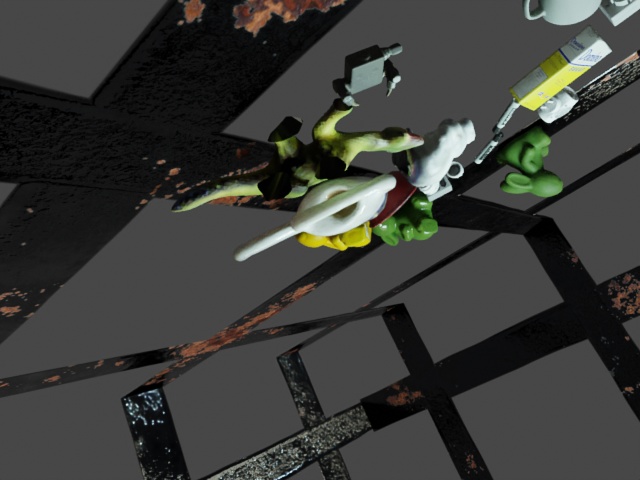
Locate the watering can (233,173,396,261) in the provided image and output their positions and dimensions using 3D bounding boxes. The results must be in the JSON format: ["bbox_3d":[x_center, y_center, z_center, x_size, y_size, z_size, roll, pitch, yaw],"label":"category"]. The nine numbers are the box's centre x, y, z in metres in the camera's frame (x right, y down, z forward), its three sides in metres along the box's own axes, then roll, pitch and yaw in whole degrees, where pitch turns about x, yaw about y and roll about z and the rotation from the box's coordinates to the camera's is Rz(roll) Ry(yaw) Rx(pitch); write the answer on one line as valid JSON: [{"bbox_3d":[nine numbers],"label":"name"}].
[{"bbox_3d":[0.003,-0.052,1.028,0.344,0.104,0.226,-25,178,24],"label":"watering can"}]

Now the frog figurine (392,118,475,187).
[{"bbox_3d":[0.238,-0.174,1.025,0.160,0.125,0.134,-10,139,-9],"label":"frog figurine"}]

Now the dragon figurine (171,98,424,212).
[{"bbox_3d":[-0.025,-0.117,0.878,0.409,0.123,0.242,-19,172,9],"label":"dragon figurine"}]
